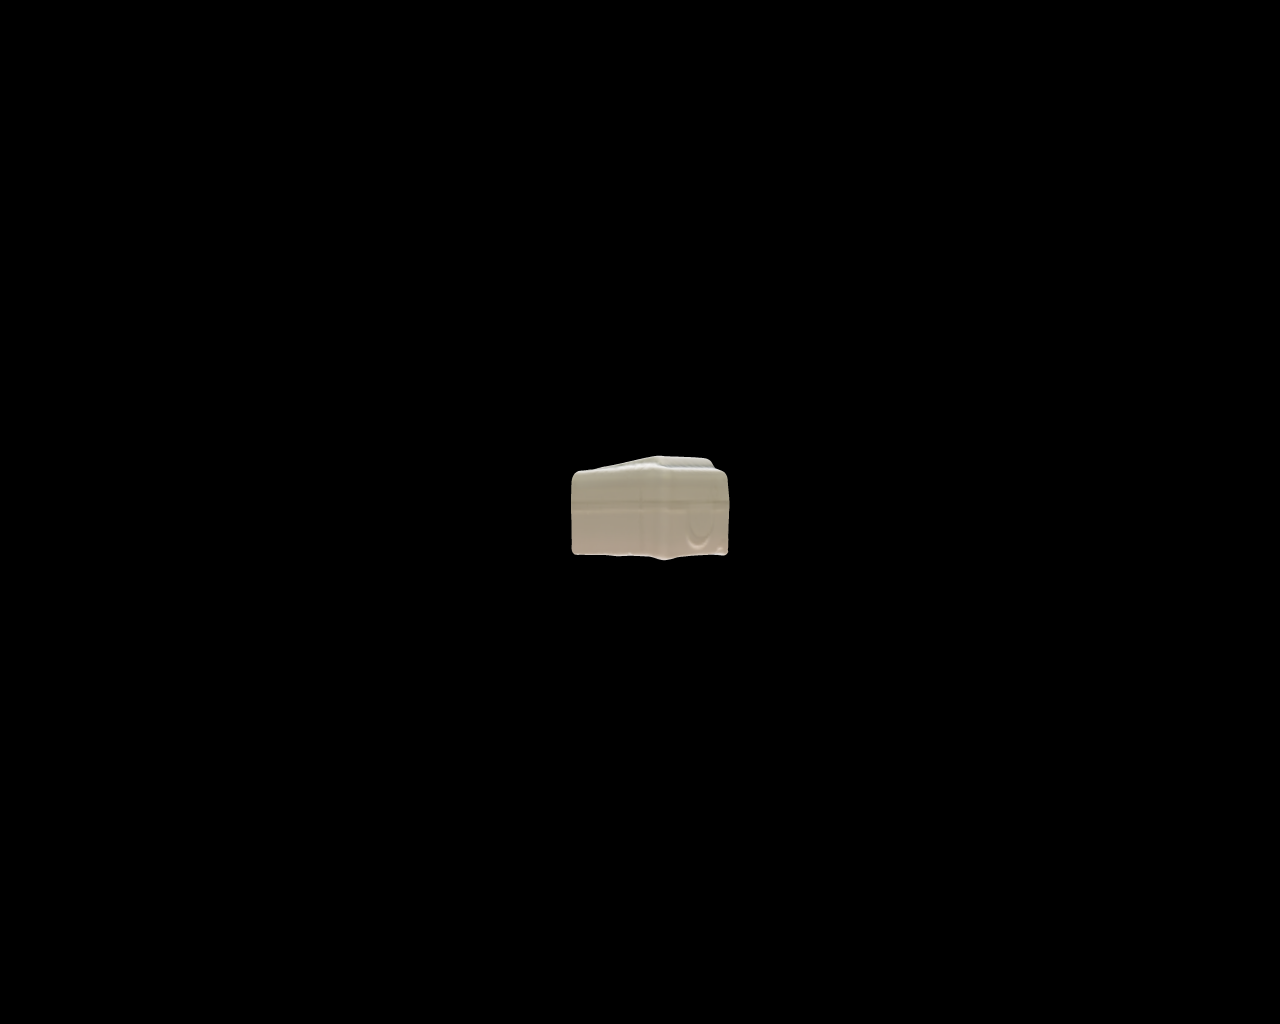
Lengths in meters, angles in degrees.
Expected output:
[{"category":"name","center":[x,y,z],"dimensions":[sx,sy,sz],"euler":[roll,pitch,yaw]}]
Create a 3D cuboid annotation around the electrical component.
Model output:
[{"category":"electrical component","center":[0.001,-0.003,0.650],"dimensions":[0.096,0.061,0.062],"euler":[0,0,44]}]
